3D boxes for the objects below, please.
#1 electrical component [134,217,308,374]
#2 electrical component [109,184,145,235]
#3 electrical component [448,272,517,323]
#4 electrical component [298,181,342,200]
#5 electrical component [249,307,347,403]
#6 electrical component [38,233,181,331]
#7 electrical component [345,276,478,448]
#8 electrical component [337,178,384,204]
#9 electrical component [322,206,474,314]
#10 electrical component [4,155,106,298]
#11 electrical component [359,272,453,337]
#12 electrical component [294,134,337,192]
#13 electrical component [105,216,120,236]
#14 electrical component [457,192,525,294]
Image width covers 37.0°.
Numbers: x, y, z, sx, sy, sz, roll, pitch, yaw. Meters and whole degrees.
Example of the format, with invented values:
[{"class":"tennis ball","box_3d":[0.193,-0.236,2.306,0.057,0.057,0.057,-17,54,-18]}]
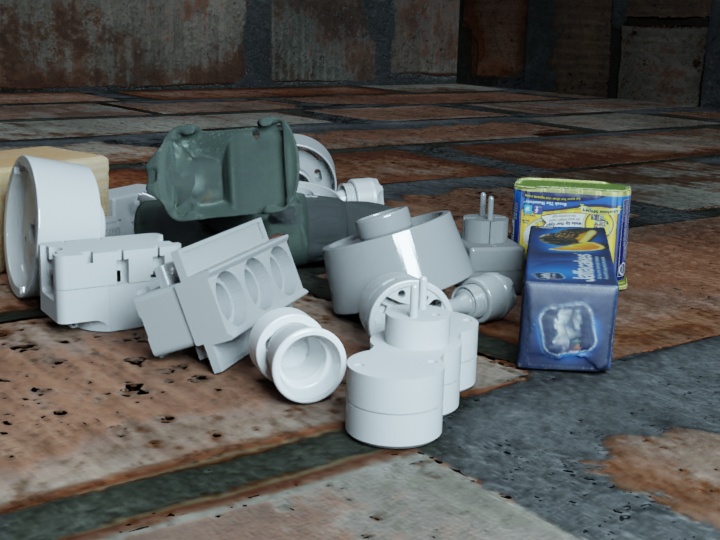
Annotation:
[{"class":"electrical component","box_3d":[-0.091,0.017,0.713,0.063,0.078,0.121,-17,6,22]},{"class":"electrical component","box_3d":[-0.207,-0.051,1.024,0.076,0.047,0.083,8,15,26]},{"class":"electrical component","box_3d":[0.083,0.022,0.777,0.061,0.035,0.035,-12,19,-40]},{"class":"electrical component","box_3d":[-0.064,-0.045,1.034,0.099,0.064,0.099,4,27,-2]},{"class":"electrical component","box_3d":[-0.038,0.048,0.630,0.045,0.045,0.055,-4,14,-22]},{"class":"electrical component","box_3d":[-0.175,0.009,0.756,0.089,0.055,0.050,-7,16,-31]},{"class":"electrical component","box_3d":[0.032,0.041,0.606,0.052,0.073,0.138,6,14,17]},{"class":"electrical component","box_3d":[-0.008,-0.077,1.168,0.062,0.043,0.043,-5,15,-21]},{"class":"electrical component","box_3d":[0.024,-0.013,0.792,0.108,0.060,0.108,-16,6,2]},{"class":"electrical component","box_3d":[-0.231,-0.032,0.826,0.060,0.108,0.108,1,12,-31]},{"class":"electrical component","box_3d":[0.028,0.029,0.701,0.055,0.055,0.047,-1,10,-12]},{"class":"electrical component","box_3d":[-0.071,-0.090,1.108,0.099,0.099,0.064,-1,20,-10]},{"class":"electrical component","box_3d":[-0.241,-0.025,0.920,0.043,0.043,0.081,10,16,32]},{"class":"electrical component","box_3d":[0.103,-0.025,0.884,0.047,0.076,0.065,-2,14,-13]}]
